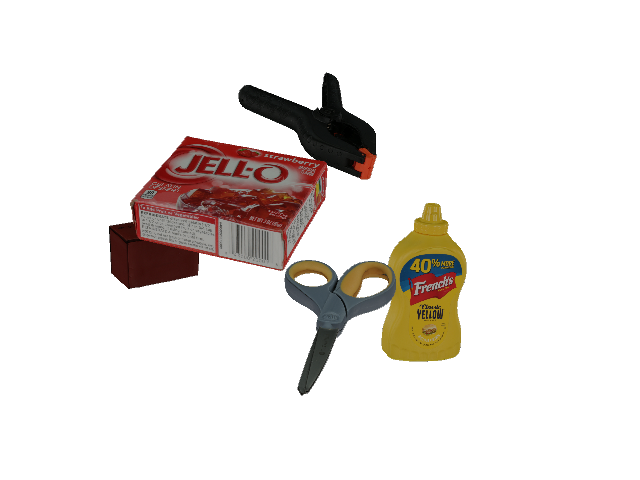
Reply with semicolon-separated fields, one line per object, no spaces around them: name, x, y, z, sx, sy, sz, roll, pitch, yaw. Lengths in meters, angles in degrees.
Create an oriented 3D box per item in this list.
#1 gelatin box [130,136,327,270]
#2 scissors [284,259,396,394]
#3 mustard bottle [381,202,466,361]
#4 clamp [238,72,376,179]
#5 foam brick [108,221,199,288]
gelatin box;-0.049;-0.023;0.592;0.089;0.030;0.073;12;37;14
scissors;-0.008;0.055;0.785;0.096;0.016;0.201;12;25;23
mustard bottle;0.129;0.049;1.297;0.096;0.192;0.058;0;14;-12
clamp;-0.007;-0.120;1.092;0.120;0.039;0.172;-13;41;-21
foam brick;-0.167;0.010;1.071;0.078;0.051;0.053;-11;22;-28
